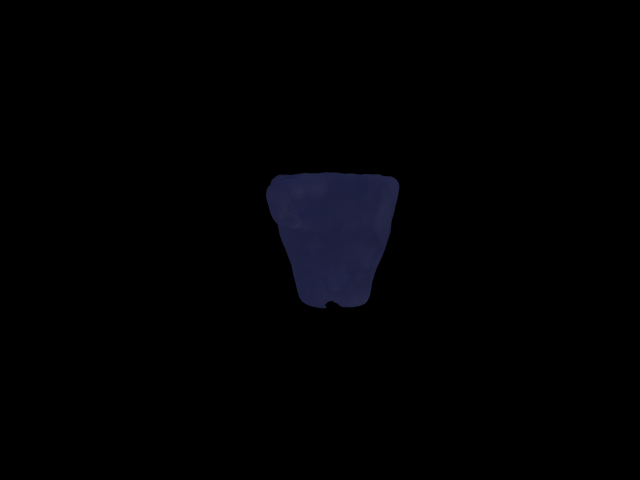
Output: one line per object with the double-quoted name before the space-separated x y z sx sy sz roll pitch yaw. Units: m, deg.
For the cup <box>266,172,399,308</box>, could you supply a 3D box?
"cup" 0.004 0.001 0.400 0.091 0.095 0.118 3 5 32
